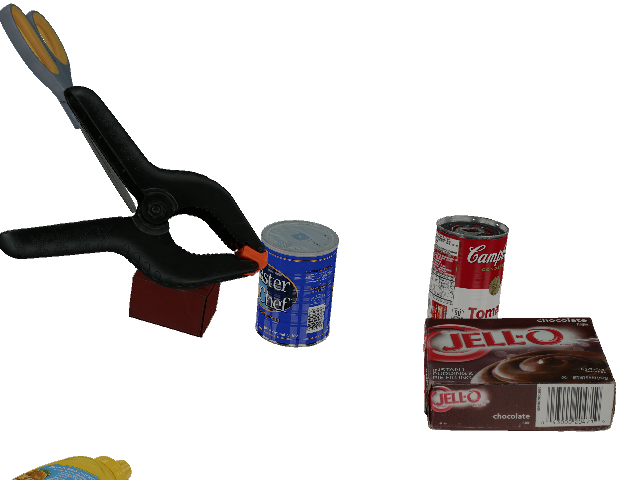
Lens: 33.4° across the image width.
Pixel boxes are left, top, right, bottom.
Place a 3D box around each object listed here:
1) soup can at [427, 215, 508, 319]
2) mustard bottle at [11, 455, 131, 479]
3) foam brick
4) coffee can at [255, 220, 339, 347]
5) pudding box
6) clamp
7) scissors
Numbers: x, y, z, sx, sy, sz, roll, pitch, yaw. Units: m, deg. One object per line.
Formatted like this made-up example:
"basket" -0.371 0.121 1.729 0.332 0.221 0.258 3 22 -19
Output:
"soup can" 0.139 0.034 1.015 0.068 0.102 0.068 4 17 -1
"mustard bottle" -0.218 0.218 0.853 0.096 0.058 0.191 7 15 28
"foam brick" -0.143 0.052 1.053 0.078 0.051 0.053 16 33 5
"coffee can" -0.032 0.057 1.425 0.103 0.140 0.103 4 24 -2
"pudding box" 0.122 0.083 0.676 0.113 0.039 0.090 1 23 4
"clamp" -0.113 -0.028 0.699 0.171 0.120 0.039 17 -9 -17
"scissors" -0.215 -0.123 0.940 0.016 0.201 0.096 -27 26 10
